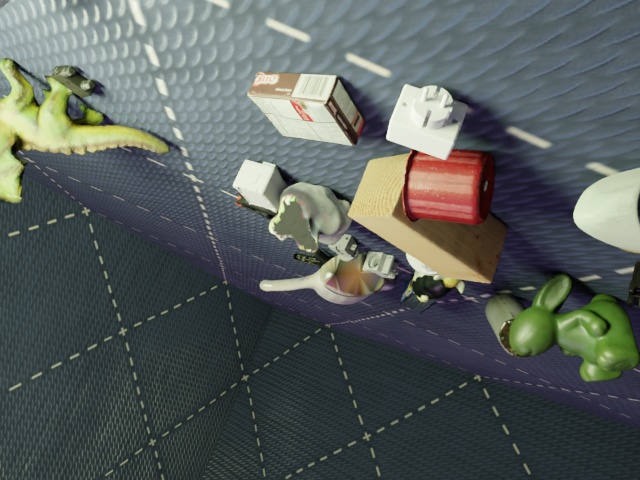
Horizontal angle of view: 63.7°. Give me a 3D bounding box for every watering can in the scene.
[{"bbox_3d":[0.024,0.104,1.274,0.348,0.105,0.221,0,165,-6],"label":"watering can"}]

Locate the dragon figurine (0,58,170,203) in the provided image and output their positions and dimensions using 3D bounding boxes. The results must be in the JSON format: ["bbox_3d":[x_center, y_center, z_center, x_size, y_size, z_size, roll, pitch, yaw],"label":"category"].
[{"bbox_3d":[-0.507,-0.169,0.921,0.410,0.246,0.120,25,160,-1],"label":"dragon figurine"}]

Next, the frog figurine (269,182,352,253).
[{"bbox_3d":[0.003,-0.046,0.916,0.137,0.122,0.161,-2,-171,39],"label":"frog figurine"}]
